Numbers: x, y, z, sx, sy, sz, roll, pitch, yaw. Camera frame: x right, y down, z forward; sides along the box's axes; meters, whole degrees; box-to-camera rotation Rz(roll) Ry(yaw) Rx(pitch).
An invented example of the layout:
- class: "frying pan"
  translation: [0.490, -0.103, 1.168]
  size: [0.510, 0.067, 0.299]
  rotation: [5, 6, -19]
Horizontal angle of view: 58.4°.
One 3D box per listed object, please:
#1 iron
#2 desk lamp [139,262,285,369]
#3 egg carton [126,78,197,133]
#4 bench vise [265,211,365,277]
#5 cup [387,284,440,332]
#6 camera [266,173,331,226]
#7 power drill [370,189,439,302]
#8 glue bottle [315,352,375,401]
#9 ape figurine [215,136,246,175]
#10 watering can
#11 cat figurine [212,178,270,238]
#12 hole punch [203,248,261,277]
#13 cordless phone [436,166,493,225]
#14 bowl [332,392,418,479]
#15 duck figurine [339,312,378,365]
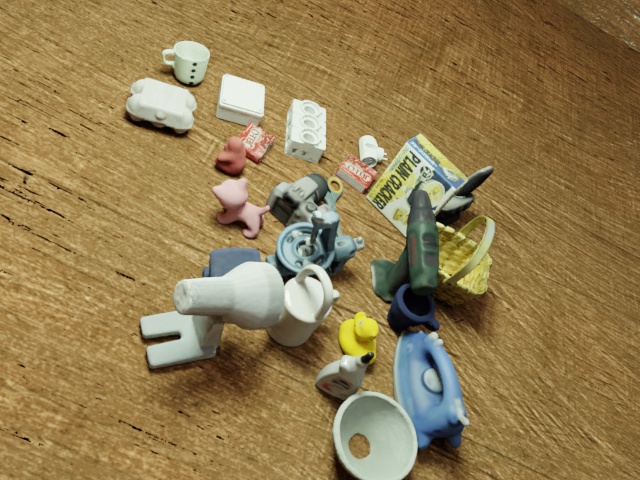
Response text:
- class: "iron"
  translation: [0.224, 0.274, 1.139]
  size: [0.119, 0.141, 0.258]
  rotation: [5, 56, -24]
- class: "desk lamp"
  translation: [-0.186, 0.126, 0.987]
  size: [0.204, 0.213, 0.118]
  rotation: [-7, 61, -31]
- class: "egg carton"
  translation: [-0.358, -0.303, 1.299]
  size: [0.151, 0.069, 0.107]
  rotation: [13, 53, -18]
- class: "bench vise"
  translation: [0.004, -0.005, 1.173]
  size: [0.208, 0.219, 0.121]
  rotation: [-25, 71, -37]
- class: "cup"
  translation: [0.196, 0.163, 1.234]
  size: [0.117, 0.095, 0.092]
  rotation: [46, 50, 9]
- class: "camera"
  translation: [-0.024, -0.092, 1.298]
  size: [0.143, 0.100, 0.137]
  rotation: [42, 49, 6]
- class: "power drill"
  translation: [0.189, 0.033, 1.247]
  size: [0.076, 0.208, 0.229]
  rotation: [9, 54, -21]
- class: "glue bottle"
  translation: [0.056, 0.243, 1.055]
  size: [0.078, 0.173, 0.037]
  rotation: [26, 49, -8]
- class: "ape figurine"
  translation: [-0.196, -0.197, 1.292]
  size: [0.078, 0.092, 0.076]
  rotation: [-19, 67, -35]
- class: "watering can"
  translation: [-0.034, 0.122, 1.080]
  size: [0.101, 0.194, 0.173]
  rotation: [45, 50, 9]
- class: "cat figurine"
  translation: [-0.167, -0.078, 1.205]
  size: [0.128, 0.117, 0.067]
  rotation: [26, 50, -8]
- class: "hole punch"
  translation: [-0.165, 0.075, 1.115]
  size: [0.109, 0.091, 0.101]
  rotation: [-1, 58, -27]
- class: "cordless phone"
  translation: [0.346, -0.122, 1.452]
  size: [0.148, 0.185, 0.094]
  rotation: [-27, 72, -38]
- class: "bowl"
  translation: [0.089, 0.369, 1.047]
  size: [0.168, 0.074, 0.167]
  rotation: [14, 52, -18]
- class: "duck figurine"
  translation: [0.089, 0.197, 1.162]
  size: [0.078, 0.086, 0.104]
  rotation: [-6, 60, -30]
